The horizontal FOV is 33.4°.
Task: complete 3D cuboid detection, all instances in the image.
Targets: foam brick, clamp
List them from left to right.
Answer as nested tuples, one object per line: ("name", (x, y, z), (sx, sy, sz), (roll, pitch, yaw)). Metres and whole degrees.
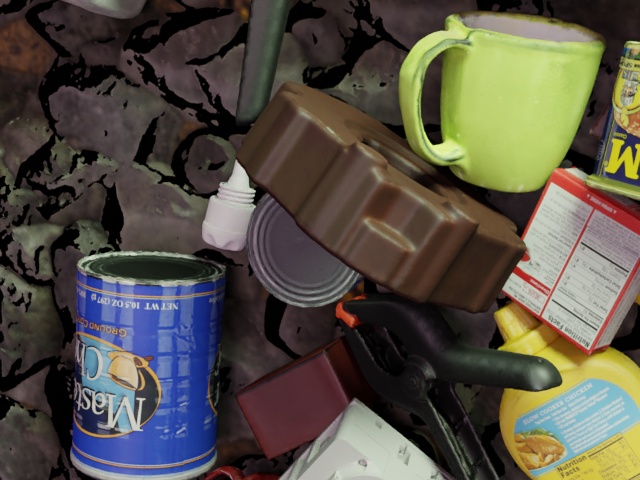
("clamp", (-0.041, -0.192, 0.615), (0.164, 0.036, 0.210), (39, 108, -8))
("foam brick", (-0.007, 0.107, 0.732), (0.078, 0.053, 0.051), (-29, 87, 23))
("clamp", (0.073, 0.096, 0.680), (0.172, 0.039, 0.120), (32, 119, 43))

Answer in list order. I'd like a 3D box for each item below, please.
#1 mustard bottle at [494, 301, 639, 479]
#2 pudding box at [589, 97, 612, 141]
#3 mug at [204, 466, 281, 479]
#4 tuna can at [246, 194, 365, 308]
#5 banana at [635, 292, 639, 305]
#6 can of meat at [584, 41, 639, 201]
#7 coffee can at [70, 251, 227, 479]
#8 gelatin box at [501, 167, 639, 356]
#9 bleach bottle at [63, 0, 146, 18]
("mustard bottle", (0.168, 0.122, 0.663), (0.096, 0.058, 0.191), (-35, 85, 24))
("pudding box", (0.226, -0.085, 0.621), (0.090, 0.039, 0.114), (35, 108, 14))
("mug", (-0.051, 0.215, 0.749), (0.082, 0.093, 0.117), (-49, 64, 25))
("tuna can", (-0.005, 0.001, 0.724), (0.086, 0.033, 0.086), (3, 99, 21))
("banana", (0.237, 0.026, 0.634), (0.198, 0.037, 0.070), (30, 109, 14))
("can of meat", (0.201, -0.058, 0.570), (0.102, 0.057, 0.084), (23, 105, 47))
("coffee can", (-0.120, 0.086, 0.744), (0.103, 0.102, 0.140), (8, 100, 20))
("gelatin box", (0.156, 0.012, 0.635), (0.073, 0.030, 0.089), (37, 119, 32))
("bleach bottle", (-0.244, -0.219, 0.746), (0.251, 0.102, 0.068), (19, 95, 17))
